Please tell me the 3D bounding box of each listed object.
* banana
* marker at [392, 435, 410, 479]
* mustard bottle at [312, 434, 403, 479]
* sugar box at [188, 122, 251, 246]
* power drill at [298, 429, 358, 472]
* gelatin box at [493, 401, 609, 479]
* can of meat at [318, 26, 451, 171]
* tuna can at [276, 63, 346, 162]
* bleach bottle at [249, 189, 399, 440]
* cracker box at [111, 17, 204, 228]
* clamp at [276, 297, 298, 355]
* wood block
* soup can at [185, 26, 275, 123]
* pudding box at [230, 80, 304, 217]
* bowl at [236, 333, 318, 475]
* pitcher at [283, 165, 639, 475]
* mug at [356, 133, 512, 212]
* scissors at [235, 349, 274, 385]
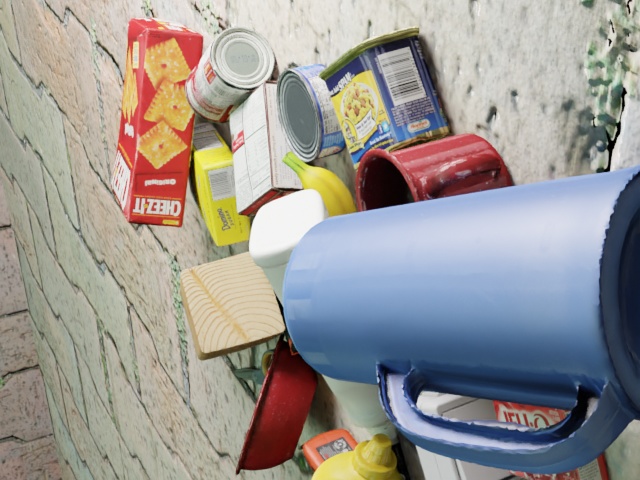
[{"bbox_3d":[0.007,0.005,1.000,0.070,0.037,0.198,27,137,34],"label":"banana"},{"bbox_3d":[0.081,0.240,1.029,0.020,0.020,0.121,-16,90,67],"label":"marker"},{"bbox_3d":[0.032,0.257,1.015,0.096,0.058,0.192,21,123,6],"label":"mustard bottle"},{"bbox_3d":[-0.120,-0.067,1.203,0.176,0.048,0.093,-133,33,-64],"label":"sugar box"},{"bbox_3d":[0.030,0.311,1.145,0.185,0.057,0.188,46,144,42],"label":"power drill"},{"bbox_3d":[0.161,0.137,0.762,0.089,0.030,0.073,1,106,66],"label":"gelatin box"},{"bbox_3d":[0.049,-0.106,0.819,0.102,0.057,0.084,-21,88,67],"label":"can of meat"},{"bbox_3d":[-0.007,-0.116,0.966,0.086,0.033,0.086,47,145,47],"label":"tuna can"},{"bbox_3d":[0.017,0.084,0.951,0.102,0.068,0.251,-89,-22,-62],"label":"bleach bottle"},{"bbox_3d":[-0.189,-0.139,1.214,0.164,0.072,0.214,-134,51,-67],"label":"cracker box"},{"bbox_3d":[-0.028,0.017,1.101,0.165,0.036,0.210,6,107,66],"label":"clamp"},{"bbox_3d":[-0.102,0.077,1.184,0.206,0.090,0.091,132,123,-79],"label":"wood block"},{"bbox_3d":[-0.092,-0.166,1.083,0.102,0.068,0.068,-32,76,66],"label":"soup can"},{"bbox_3d":[-0.052,-0.087,1.040,0.090,0.039,0.113,-29,64,59],"label":"pudding box"},{"bbox_3d":[-0.042,0.186,1.165,0.162,0.055,0.162,23,-94,-89],"label":"bowl"},{"bbox_3d":[0.090,0.040,0.610,0.243,0.148,0.145,-5,93,45],"label":"pitcher"},{"bbox_3d":[0.086,-0.033,0.749,0.093,0.081,0.117,67,156,14],"label":"mug"},{"bbox_3d":[-0.066,0.187,1.331,0.096,0.016,0.202,69,157,11],"label":"scissors"}]
